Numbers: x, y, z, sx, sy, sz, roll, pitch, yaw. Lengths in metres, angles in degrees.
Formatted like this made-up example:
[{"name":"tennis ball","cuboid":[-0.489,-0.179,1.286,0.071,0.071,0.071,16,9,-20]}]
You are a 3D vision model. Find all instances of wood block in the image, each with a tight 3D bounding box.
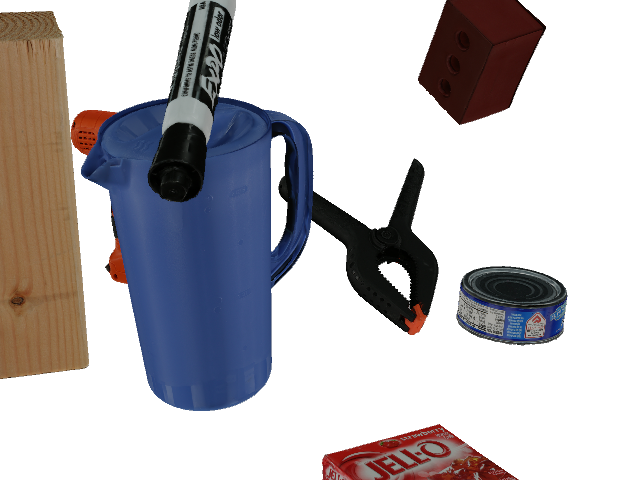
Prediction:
[{"name":"wood block","cuboid":[-0.197,-0.027,0.649,0.090,0.206,0.090,-6,23,-16]}]

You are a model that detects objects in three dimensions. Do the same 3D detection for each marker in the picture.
[{"name":"marker","cuboid":[-0.046,-0.057,0.395,0.020,0.020,0.121,0,43,3]}]

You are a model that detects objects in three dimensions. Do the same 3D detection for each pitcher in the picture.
[{"name":"pitcher","cuboid":[-0.090,0.011,0.871,0.149,0.243,0.145,5,29,13]}]

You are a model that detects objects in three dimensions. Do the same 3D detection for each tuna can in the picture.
[{"name":"tuna can","cuboid":[0.153,0.050,0.853,0.086,0.034,0.086,3,20,-1]}]

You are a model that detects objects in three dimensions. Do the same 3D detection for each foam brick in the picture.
[{"name":"foam brick","cuboid":[0.111,-0.130,0.747,0.051,0.053,0.078,-23,-30,-29]}]

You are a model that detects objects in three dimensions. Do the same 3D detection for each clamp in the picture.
[{"name":"clamp","cuboid":[0.052,0.002,1.083,0.164,0.210,0.036,-4,-36,-15]}]

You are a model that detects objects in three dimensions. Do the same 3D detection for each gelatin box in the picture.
[{"name":"gelatin box","cuboid":[0.056,0.139,0.604,0.089,0.030,0.073,-7,22,-33]}]

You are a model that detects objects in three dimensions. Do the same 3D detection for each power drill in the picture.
[{"name":"power drill","cuboid":[-0.157,-0.040,1.082,0.185,0.188,0.057,10,30,20]}]
